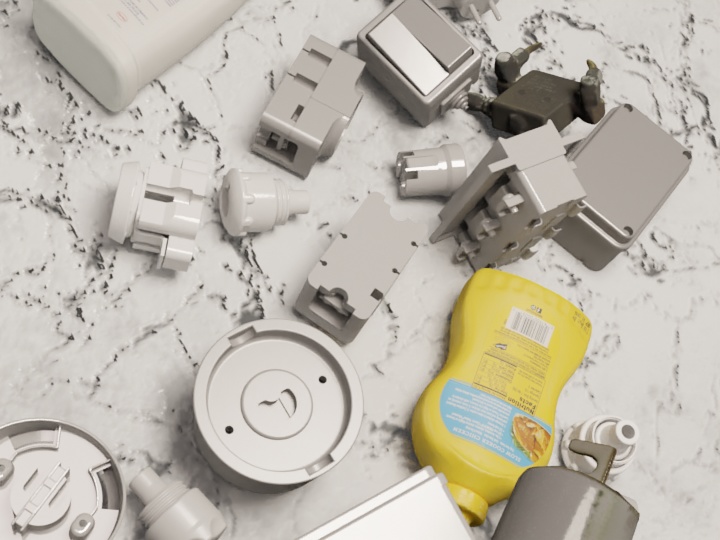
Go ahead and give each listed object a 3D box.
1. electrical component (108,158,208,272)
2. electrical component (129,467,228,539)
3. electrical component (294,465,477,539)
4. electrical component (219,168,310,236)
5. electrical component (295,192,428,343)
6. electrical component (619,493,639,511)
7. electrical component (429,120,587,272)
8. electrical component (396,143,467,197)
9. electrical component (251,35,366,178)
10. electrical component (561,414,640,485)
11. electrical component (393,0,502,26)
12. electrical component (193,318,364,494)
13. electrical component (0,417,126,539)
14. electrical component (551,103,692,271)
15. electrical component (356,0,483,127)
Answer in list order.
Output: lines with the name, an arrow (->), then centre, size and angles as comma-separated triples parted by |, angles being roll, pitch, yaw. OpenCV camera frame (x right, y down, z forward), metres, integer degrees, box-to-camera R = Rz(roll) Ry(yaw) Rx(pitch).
electrical component -> -0.140, -0.042, 0.738 | 0.057, 0.058, 0.078 | 12, 64, -13
electrical component -> -0.116, 0.150, 0.663 | 0.062, 0.043, 0.043 | 45, 63, 9
electrical component -> 0.000, 0.174, 0.646 | 0.109, 0.108, 0.056 | -24, 77, -24
electrical component -> -0.067, -0.048, 0.769 | 0.062, 0.048, 0.048 | -2, 66, -24
electrical component -> 0.000, 0.000, 0.756 | 0.050, 0.055, 0.089 | 35, 62, 2
electrical component -> 0.161, 0.164, 0.734 | 0.046, 0.040, 0.040 | 22, 62, -10
electrical component -> 0.109, -0.046, 0.770 | 0.079, 0.121, 0.063 | -22, 76, -23
electrical component -> 0.054, -0.075, 0.816 | 0.046, 0.040, 0.040 | -5, 67, -11
electrical component -> -0.034, -0.121, 0.806 | 0.056, 0.050, 0.089 | 27, 61, -2
electrical component -> 0.171, 0.120, 0.744 | 0.048, 0.062, 0.048 | 6, 65, -13
electrical component -> 0.093, -0.235, 0.893 | 0.138, 0.052, 0.073 | -16, 71, -21
electrical component -> -0.057, 0.092, 0.696 | 0.108, 0.060, 0.108 | 6, 64, -13
electrical component -> -0.189, 0.138, 0.636 | 0.099, 0.064, 0.099 | 6, 64, -12
electrical component -> 0.197, -0.066, 0.840 | 0.078, 0.057, 0.113 | 40, 62, 5
electrical component -> 0.050, -0.161, 0.832 | 0.062, 0.061, 0.096 | -42, 81, -6
